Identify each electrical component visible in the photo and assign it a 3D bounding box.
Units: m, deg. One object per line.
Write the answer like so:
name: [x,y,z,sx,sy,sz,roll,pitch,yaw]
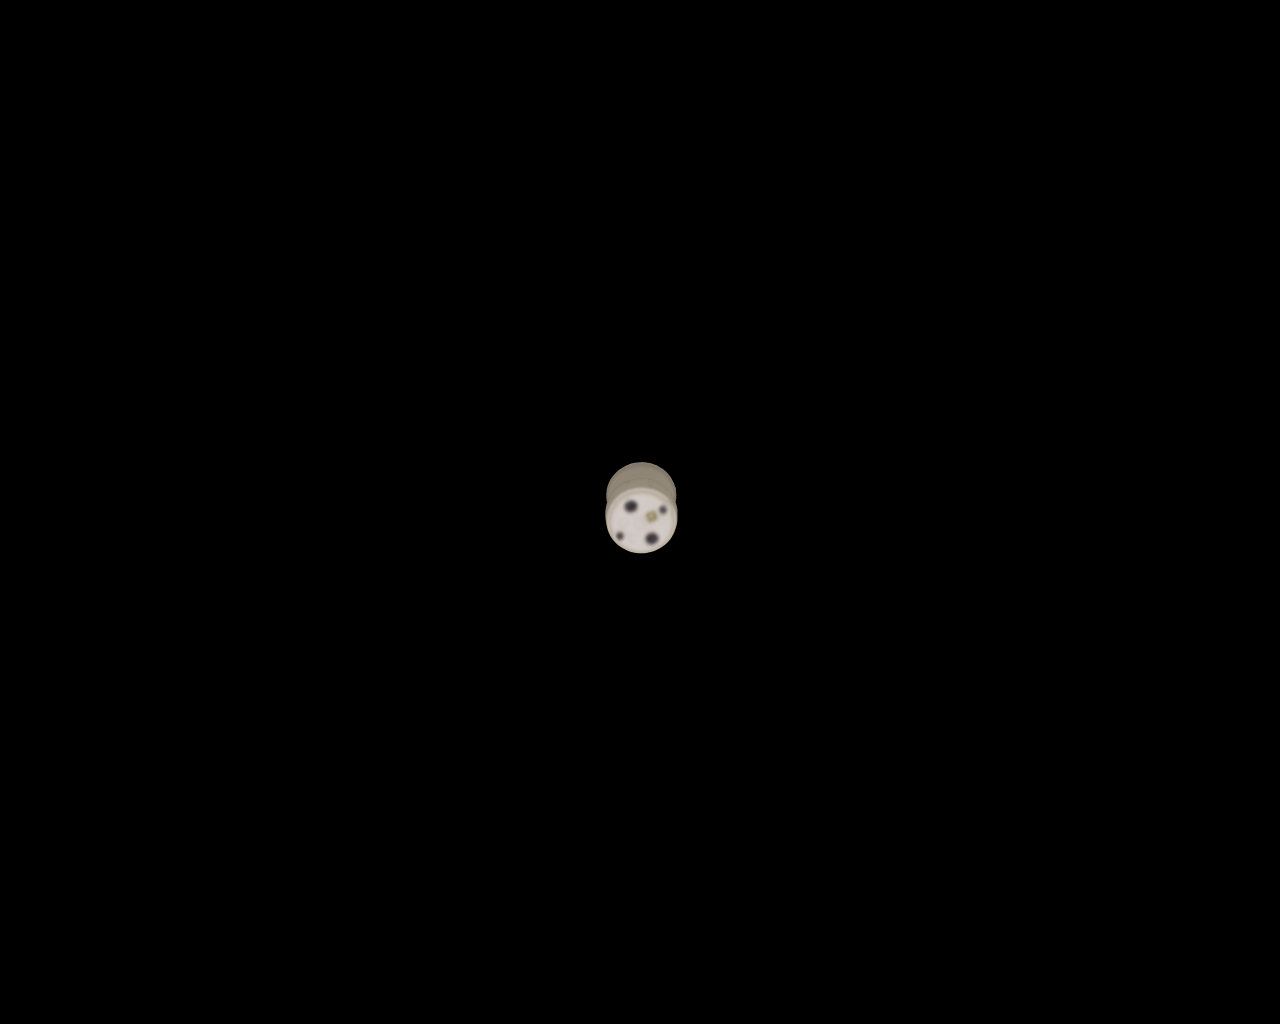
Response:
electrical component: [0.001,-0.003,0.650,0.045,0.044,0.055,0,18,0]
